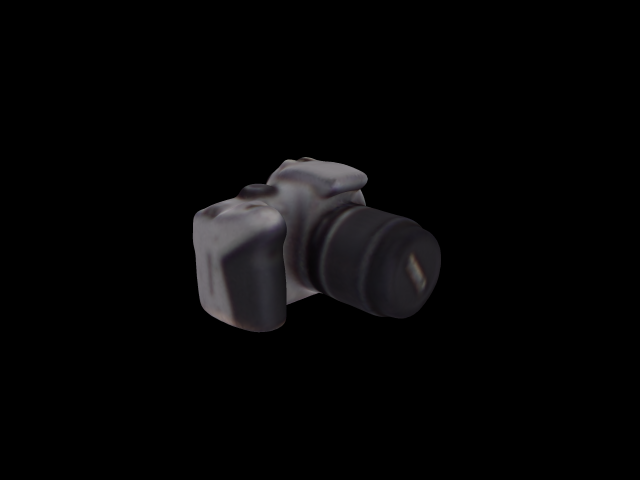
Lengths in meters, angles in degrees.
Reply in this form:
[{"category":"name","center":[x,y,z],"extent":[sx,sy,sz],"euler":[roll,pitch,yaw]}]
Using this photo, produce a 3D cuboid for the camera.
[{"category":"camera","center":[0.004,0.001,0.400],"extent":[0.144,0.101,0.136],"euler":[-17,25,-41]}]
